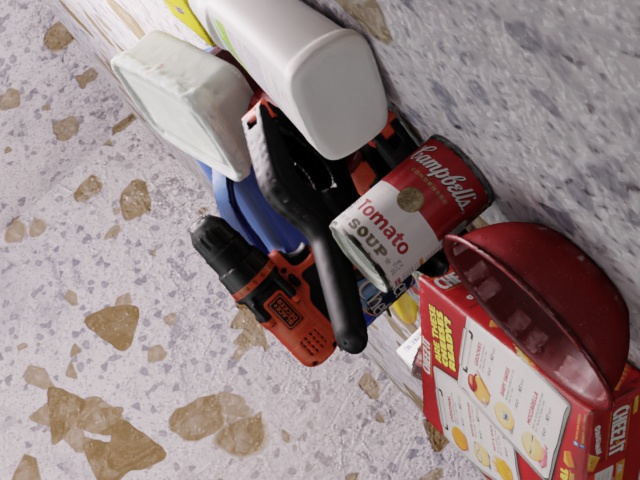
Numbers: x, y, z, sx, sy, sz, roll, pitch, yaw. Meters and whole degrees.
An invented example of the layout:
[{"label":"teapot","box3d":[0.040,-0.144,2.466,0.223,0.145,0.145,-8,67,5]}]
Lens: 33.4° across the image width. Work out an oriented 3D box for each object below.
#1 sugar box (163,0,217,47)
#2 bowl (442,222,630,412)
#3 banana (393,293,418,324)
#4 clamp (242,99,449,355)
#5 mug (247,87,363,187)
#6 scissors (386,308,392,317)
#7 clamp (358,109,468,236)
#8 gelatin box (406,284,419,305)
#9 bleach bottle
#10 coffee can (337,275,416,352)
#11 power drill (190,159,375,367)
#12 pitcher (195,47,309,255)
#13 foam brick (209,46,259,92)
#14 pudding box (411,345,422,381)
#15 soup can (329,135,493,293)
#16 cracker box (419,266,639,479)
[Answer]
[{"label":"sugar box","box3d":[-0.143,-0.263,0.968,0.093,0.048,0.176,42,173,44]},{"label":"bowl","box3d":[0.158,0.040,0.730,0.162,0.055,0.162,47,174,6]},{"label":"banana","box3d":[0.091,0.055,1.306,0.197,0.037,0.069,44,-135,-71]},{"label":"clamp","box3d":[0.015,-0.023,0.852,0.164,0.036,0.210,-24,-101,-52]},{"label":"mug","box3d":[-0.016,-0.109,0.920,0.082,0.093,0.117,-132,34,-60]},{"label":"scissors","box3d":[0.052,0.023,1.365,0.096,0.016,0.202,58,-175,-19]},{"label":"clamp","box3d":[0.076,-0.043,0.871,0.120,0.039,0.171,36,172,23]},{"label":"gelatin box","box3d":[0.133,0.067,1.224,0.089,0.030,0.073,45,175,26]},{"label":"bleach bottle","box3d":[-0.045,-0.164,0.837,0.251,0.068,0.102,47,168,42]},{"label":"coffee can","box3d":[0.040,0.034,1.126,0.103,0.140,0.103,47,174,6]},{"label":"power drill","box3d":[-0.007,0.001,1.028,0.184,0.187,0.057,47,176,-11]},{"label":"pitcher","box3d":[-0.074,-0.087,1.184,0.242,0.145,0.149,55,174,-34]},{"label":"foam brick","box3d":[-0.070,-0.171,1.013,0.053,0.051,0.078,49,174,-15]},{"label":"pudding box","box3d":[0.159,0.133,1.069,0.114,0.039,0.089,23,-164,23]},{"label":"soup can","box3d":[0.065,-0.019,0.776,0.068,0.102,0.068,49,172,9]},{"label":"cracker box","box3d":[0.172,0.133,0.892,0.214,0.072,0.164,41,144,48]}]
